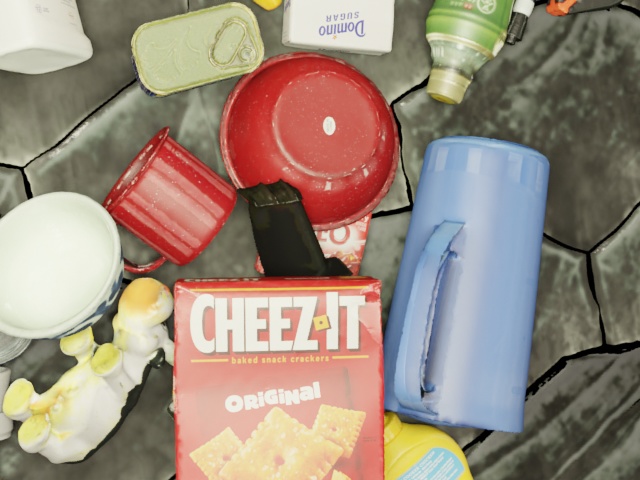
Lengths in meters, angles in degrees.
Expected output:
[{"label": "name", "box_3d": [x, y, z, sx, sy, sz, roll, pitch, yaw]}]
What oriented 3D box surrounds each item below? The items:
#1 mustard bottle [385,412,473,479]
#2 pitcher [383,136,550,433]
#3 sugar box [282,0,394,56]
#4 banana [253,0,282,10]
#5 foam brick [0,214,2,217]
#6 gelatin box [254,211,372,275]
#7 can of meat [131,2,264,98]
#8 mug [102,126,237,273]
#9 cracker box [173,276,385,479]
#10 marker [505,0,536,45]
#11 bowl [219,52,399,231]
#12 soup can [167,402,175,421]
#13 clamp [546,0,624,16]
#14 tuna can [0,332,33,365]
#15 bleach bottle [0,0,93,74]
[{"label": "mustard bottle", "box_3d": [0.093, 0.224, 0.952, 0.096, 0.058, 0.191, -38, 100, -9]}, {"label": "pitcher", "box_3d": [0.122, 0.037, 0.907, 0.144, 0.149, 0.243, 10, 87, -16]}, {"label": "sugar box", "box_3d": [0.019, -0.252, 0.920, 0.093, 0.048, 0.176, 4, 96, -13]}, {"label": "banana", "box_3d": [-0.118, -0.256, 0.897, 0.197, 0.037, 0.070, 17, 110, -11]}, {"label": "foam brick", "box_3d": [-0.291, -0.015, 0.849, 0.053, 0.078, 0.051, 37, 84, -13]}, {"label": "gelatin box", "box_3d": [-0.006, 0.001, 0.934, 0.089, 0.030, 0.073, 13, 90, -12]}, {"label": "can of meat", "box_3d": [-0.104, -0.153, 0.878, 0.102, 0.084, 0.057, -17, 96, -11]}, {"label": "mug", "box_3d": [-0.130, -0.023, 0.879, 0.081, 0.093, 0.117, 38, 92, -16]}, {"label": "cracker box", "box_3d": [-0.032, 0.136, 0.841, 0.164, 0.072, 0.214, -1, 90, -6]}, {"label": "marker", "box_3d": [0.194, -0.234, 0.971, 0.020, 0.020, 0.121, 21, 88, -12]}, {"label": "bowl", "box_3d": [-0.001, -0.090, 0.901, 0.162, 0.055, 0.162, 3, 80, -14]}, {"label": "soup can", "box_3d": [-0.071, 0.129, 0.908, 0.068, 0.068, 0.102, 45, 84, -11]}, {"label": "clamp", "box_3d": [0.280, -0.264, 0.978, 0.120, 0.039, 0.171, 35, 90, -6]}, {"label": "tuna can", "box_3d": [-0.273, 0.061, 0.879, 0.086, 0.034, 0.086, -1, 93, -12]}, {"label": "bleach bottle", "box_3d": [-0.250, -0.264, 0.844, 0.068, 0.102, 0.251, -12, 89, 17]}]
